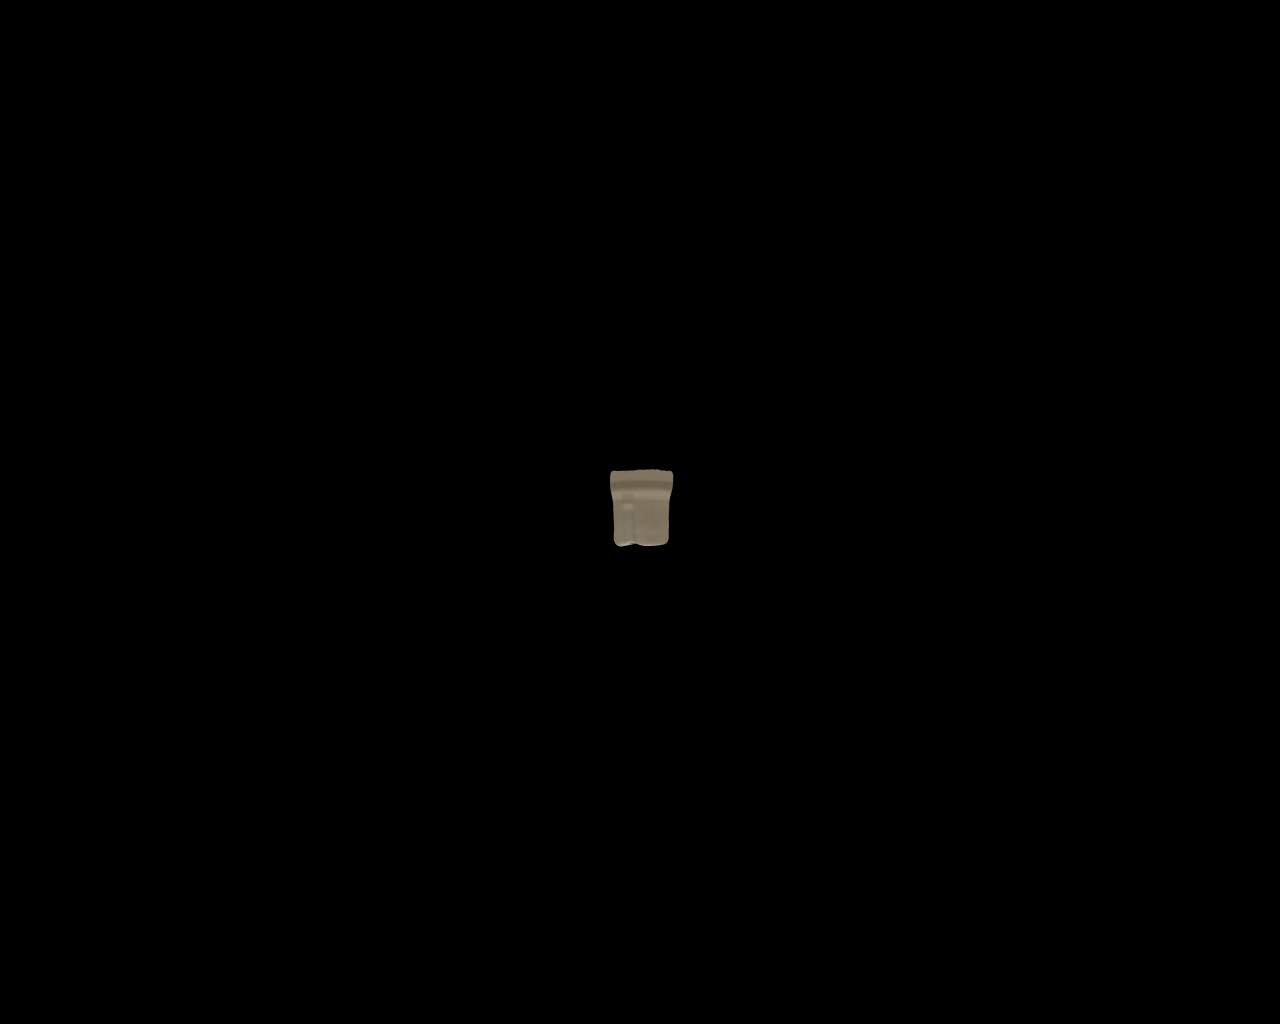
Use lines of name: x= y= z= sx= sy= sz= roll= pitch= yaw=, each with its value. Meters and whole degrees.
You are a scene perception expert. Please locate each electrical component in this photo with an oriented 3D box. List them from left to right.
electrical component: x=0.001 y=-0.003 z=0.650 sx=0.040 sy=0.046 sz=0.040 roll=0 pitch=-3 yaw=0
